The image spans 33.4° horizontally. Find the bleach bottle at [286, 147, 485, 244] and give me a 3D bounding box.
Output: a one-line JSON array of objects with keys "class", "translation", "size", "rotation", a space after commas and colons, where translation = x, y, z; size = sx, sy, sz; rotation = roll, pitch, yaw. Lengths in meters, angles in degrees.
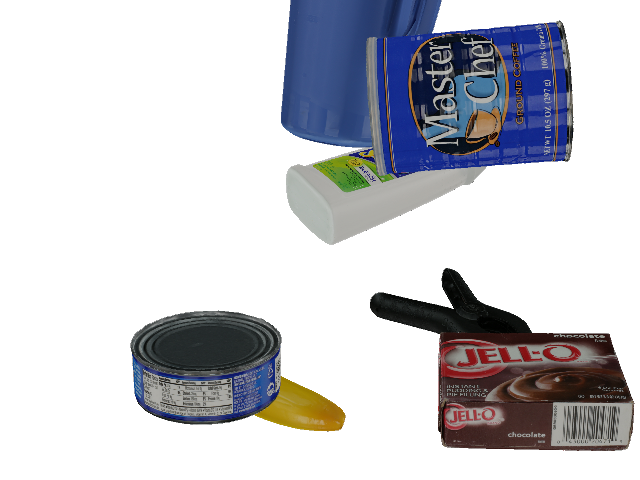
[{"class": "bleach bottle", "translation": [0.092, -0.079, 1.217], "size": [0.250, 0.068, 0.103], "rotation": [-23, 44, -24]}]

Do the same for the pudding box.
[{"class": "pudding box", "translation": [0.130, 0.092, 0.664], "size": [0.113, 0.039, 0.090], "rotation": [2, 23, 5]}]

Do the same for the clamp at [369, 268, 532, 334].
[{"class": "clamp", "translation": [0.147, 0.075, 1.044], "size": [0.172, 0.039, 0.120], "rotation": [26, 38, 32]}]

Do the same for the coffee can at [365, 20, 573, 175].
[{"class": "coffee can", "translation": [0.108, -0.104, 0.785], "size": [0.140, 0.103, 0.102], "rotation": [-4, -1, 7]}]

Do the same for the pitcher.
[{"class": "pitcher", "translation": [0.038, -0.211, 0.987], "size": [0.145, 0.243, 0.149], "rotation": [9, 16, 3]}]

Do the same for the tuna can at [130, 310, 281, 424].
[{"class": "tuna can", "translation": [-0.065, 0.072, 0.612], "size": [0.086, 0.034, 0.086], "rotation": [0, 18, 0]}]

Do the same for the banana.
[{"class": "banana", "translation": [-0.059, 0.103, 0.862], "size": [0.069, 0.037, 0.198], "rotation": [-17, 32, -28]}]
